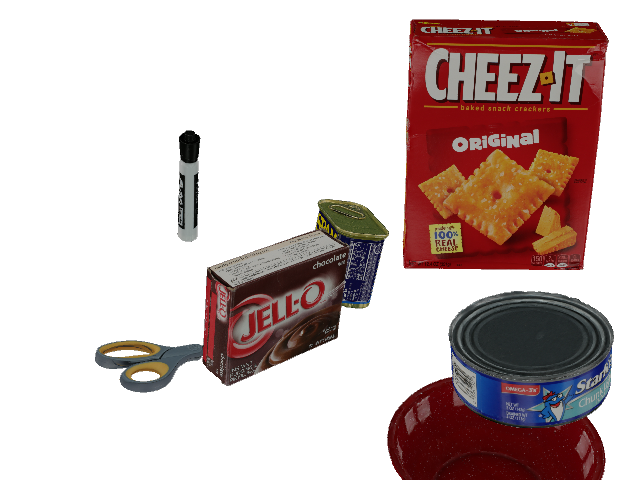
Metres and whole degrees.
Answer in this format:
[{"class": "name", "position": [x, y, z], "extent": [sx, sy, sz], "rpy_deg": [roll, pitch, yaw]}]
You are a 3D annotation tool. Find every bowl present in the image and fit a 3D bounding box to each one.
[{"class": "bowl", "position": [0.131, 0.173, 0.813], "extent": [0.162, 0.055, 0.162], "rpy_deg": [0, 33, 0]}]

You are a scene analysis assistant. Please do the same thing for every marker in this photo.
[{"class": "marker", "position": [-0.121, -0.049, 0.977], "extent": [0.020, 0.121, 0.020], "rpy_deg": [4, 41, -4]}]

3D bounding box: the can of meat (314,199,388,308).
[{"class": "can of meat", "position": [0.025, 0.013, 1.119], "extent": [0.057, 0.084, 0.102], "rpy_deg": [5, 20, -19]}]

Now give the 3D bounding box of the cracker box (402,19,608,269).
[{"class": "cracker box", "position": [0.156, -0.080, 0.936], "extent": [0.164, 0.214, 0.072], "rpy_deg": [1, 24, 3]}]

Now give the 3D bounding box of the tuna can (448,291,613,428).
[{"class": "tuna can", "position": [0.112, 0.063, 0.572], "extent": [0.086, 0.034, 0.086], "rpy_deg": [-5, 27, 2]}]

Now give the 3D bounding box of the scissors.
[{"class": "scissors", "position": [-0.141, 0.132, 1.160], "extent": [0.201, 0.016, 0.096], "rpy_deg": [1, 26, -21]}]

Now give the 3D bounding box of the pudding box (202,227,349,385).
[{"class": "pudding box", "position": [-0.034, 0.048, 0.808], "extent": [0.113, 0.090, 0.039], "rpy_deg": [-22, 43, -36]}]
